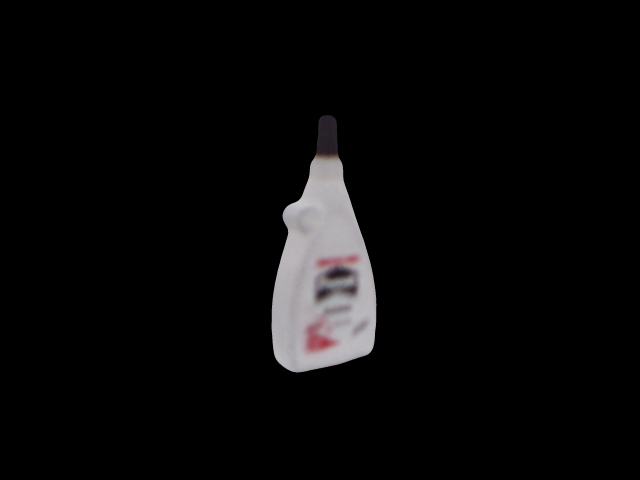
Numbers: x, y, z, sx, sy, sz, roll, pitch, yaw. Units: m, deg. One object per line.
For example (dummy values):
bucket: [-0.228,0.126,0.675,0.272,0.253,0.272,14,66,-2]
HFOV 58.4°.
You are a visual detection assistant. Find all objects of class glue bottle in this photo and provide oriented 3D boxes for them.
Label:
glue bottle: [0.004,0.001,0.400,0.078,0.173,0.037,-8,14,-35]
